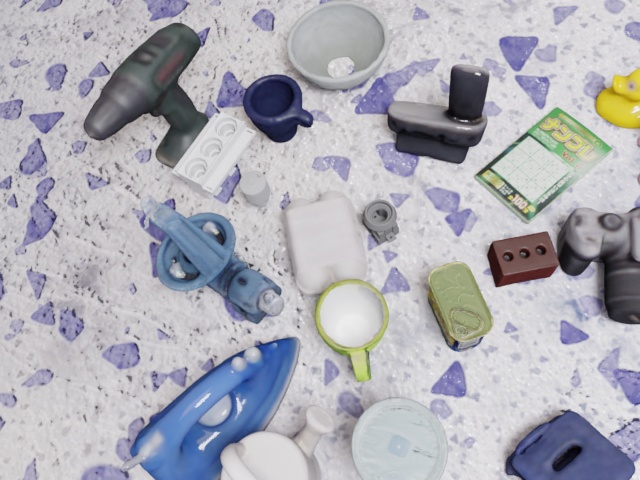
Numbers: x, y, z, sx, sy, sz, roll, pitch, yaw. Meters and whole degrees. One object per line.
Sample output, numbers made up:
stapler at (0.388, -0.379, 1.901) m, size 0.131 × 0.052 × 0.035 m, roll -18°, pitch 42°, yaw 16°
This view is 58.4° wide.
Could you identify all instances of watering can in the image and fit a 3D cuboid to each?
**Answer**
watering can at (-0.056, 0.263, 0.650) m, size 0.100 × 0.194 × 0.173 m, roll 20°, pitch 71°, yaw 15°

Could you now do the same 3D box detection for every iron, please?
iron at (-0.129, 0.201, 0.714) m, size 0.118 × 0.141 × 0.258 m, roll 40°, pitch 78°, yaw 21°

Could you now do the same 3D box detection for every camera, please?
camera at (0.390, 0.032, 0.738) m, size 0.143 × 0.101 × 0.137 m, roll 7°, pitch 68°, yaw 10°

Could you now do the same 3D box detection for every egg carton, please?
egg carton at (0.008, 0.003, 0.818) m, size 0.107 × 0.069 × 0.150 m, roll -15°, pitch 66°, yaw 1°

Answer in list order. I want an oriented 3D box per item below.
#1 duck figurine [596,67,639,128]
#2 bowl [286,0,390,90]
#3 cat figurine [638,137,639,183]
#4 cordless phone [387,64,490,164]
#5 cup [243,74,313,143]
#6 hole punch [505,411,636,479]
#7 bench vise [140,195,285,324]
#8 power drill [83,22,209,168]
duck figurine at (0.470, -0.216, 0.840) m, size 0.104 × 0.086 × 0.077 m, roll 14°, pitch 70°, yaw 13°
bowl at (0.033, -0.307, 0.942) m, size 0.167 × 0.075 × 0.167 m, roll -3°, pitch 67°, yaw 7°
cat figurine at (0.492, -0.146, 0.790) m, size 0.067 × 0.118 × 0.128 m, roll 4°, pitch 68°, yaw 9°
cordless phone at (0.170, -0.199, 0.818) m, size 0.147 × 0.185 × 0.094 m, roll 9°, pitch 69°, yaw 12°
cup at (-0.055, -0.191, 0.894) m, size 0.117 × 0.095 × 0.092 m, roll 29°, pitch 74°, yaw 18°
hole punch at (0.284, 0.261, 0.662) m, size 0.109 × 0.091 × 0.101 m, roll -37°, pitch 68°, yaw -8°
bench vise at (-0.136, 0.016, 0.750) m, size 0.207 × 0.220 × 0.121 m, roll 13°, pitch 70°, yaw 13°
power drill at (-0.239, -0.198, 0.859) m, size 0.075 × 0.209 × 0.230 m, roll 19°, pitch 71°, yaw 15°
